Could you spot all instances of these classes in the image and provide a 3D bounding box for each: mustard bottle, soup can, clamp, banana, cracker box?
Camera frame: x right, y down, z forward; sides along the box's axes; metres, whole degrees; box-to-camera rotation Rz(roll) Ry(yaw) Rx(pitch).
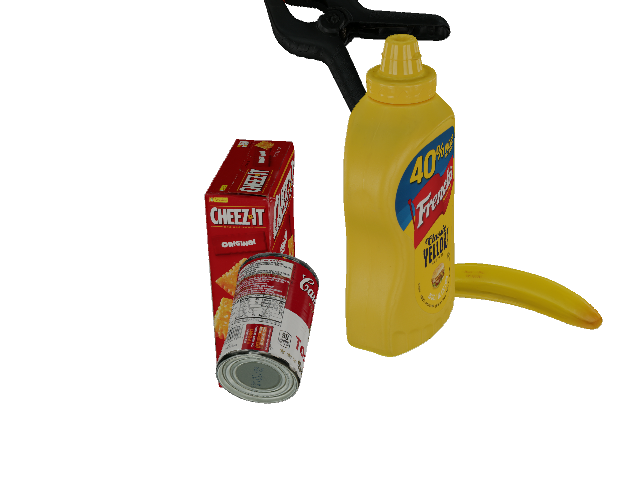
[{"bbox_3d":[0.050,-0.031,0.653,0.058,0.192,0.096,15,33,30],"label":"mustard bottle"},{"bbox_3d":[-0.042,0.069,0.849,0.068,0.102,0.068,6,-41,5],"label":"soup can"},{"bbox_3d":[0.025,-0.187,0.933,0.120,0.171,0.039,-39,-21,-19],"label":"clamp"},{"bbox_3d":[0.191,0.056,1.105,0.198,0.037,0.069,8,40,13],"label":"banana"},{"bbox_3d":[-0.065,0.021,1.103,0.072,0.214,0.164,2,24,6],"label":"cracker box"}]
